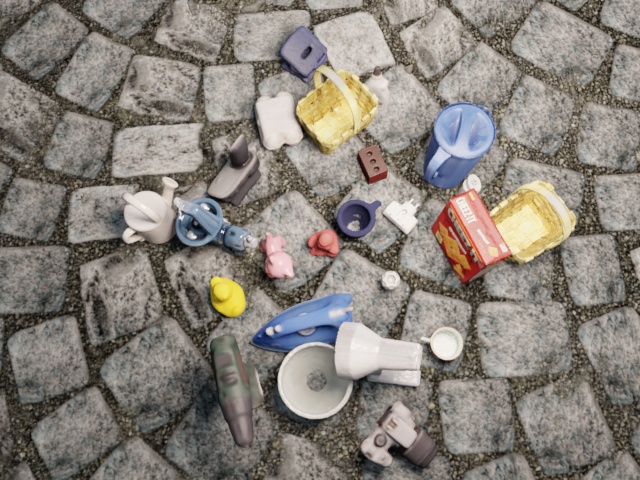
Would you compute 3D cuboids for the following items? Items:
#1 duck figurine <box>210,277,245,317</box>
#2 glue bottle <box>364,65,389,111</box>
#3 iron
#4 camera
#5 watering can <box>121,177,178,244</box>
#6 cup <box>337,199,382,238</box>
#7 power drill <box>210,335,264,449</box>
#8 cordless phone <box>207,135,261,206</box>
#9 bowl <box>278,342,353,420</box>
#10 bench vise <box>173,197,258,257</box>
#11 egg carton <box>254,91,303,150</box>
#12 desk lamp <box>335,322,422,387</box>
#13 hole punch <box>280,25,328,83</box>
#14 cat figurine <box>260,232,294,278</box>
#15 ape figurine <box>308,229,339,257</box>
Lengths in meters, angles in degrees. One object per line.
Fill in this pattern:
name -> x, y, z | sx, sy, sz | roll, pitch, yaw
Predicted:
duck figurine -> -0.220, 0.129, 1.336 | 0.077, 0.086, 0.104 | -34, 77, -8
glue bottle -> 0.138, -0.382, 1.424 | 0.078, 0.173, 0.037 | 16, 76, 5
iron -> -0.039, 0.193, 1.289 | 0.258, 0.141, 0.118 | -15, 75, -4
camera -> 0.178, 0.443, 1.243 | 0.136, 0.101, 0.143 | 39, 79, 10
watering can -> -0.399, -0.070, 1.334 | 0.101, 0.194, 0.173 | 14, 76, 5
cup -> 0.096, -0.049, 1.377 | 0.118, 0.095, 0.091 | -35, 77, -8
power drill -> -0.173, 0.320, 1.222 | 0.075, 0.208, 0.229 | -18, 76, -4
cordless phone -> -0.213, -0.171, 1.364 | 0.094, 0.185, 0.148 | 30, 77, 8
bowl -> -0.010, 0.317, 1.291 | 0.167, 0.075, 0.167 | 0, 75, 0
bench vise -> -0.244, -0.045, 1.313 | 0.207, 0.220, 0.121 | 3, 75, 1
egg carton -> -0.108, -0.304, 1.459 | 0.107, 0.069, 0.150 | -15, 76, -3
desk lamp -> 0.132, 0.250, 1.236 | 0.203, 0.213, 0.118 | 6, 75, 2
hole punch -> -0.039, -0.486, 1.496 | 0.101, 0.091, 0.109 | 34, 78, 9
cat figurine -> -0.103, 0.040, 1.342 | 0.067, 0.118, 0.128 | -19, 76, -4
ape figurine -> 0.013, 0.005, 1.364 | 0.077, 0.092, 0.076 | 40, 79, 10
